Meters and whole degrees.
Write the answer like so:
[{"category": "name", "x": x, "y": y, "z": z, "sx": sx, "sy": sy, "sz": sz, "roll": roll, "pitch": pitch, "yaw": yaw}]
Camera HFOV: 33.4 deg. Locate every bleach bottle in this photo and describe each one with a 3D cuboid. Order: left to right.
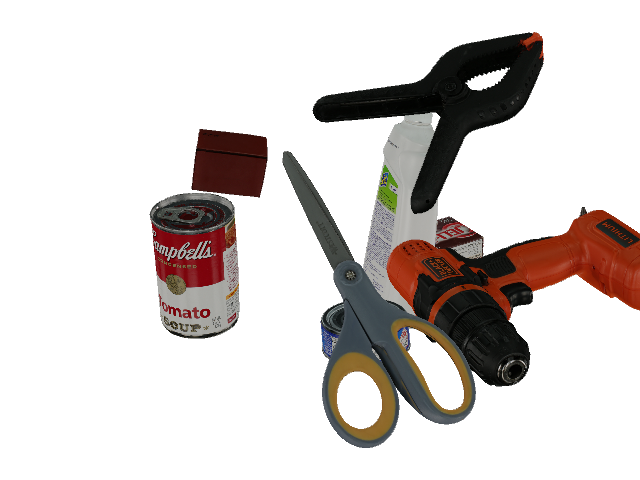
[{"category": "bleach bottle", "x": 0.100, "y": -0.031, "z": 1.229, "sx": 0.068, "sy": 0.251, "sz": 0.103, "roll": -2, "pitch": 21, "yaw": -24}]

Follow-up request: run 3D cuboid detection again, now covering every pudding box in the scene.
[{"category": "pudding box", "x": 0.174, "y": 0.007, "z": 1.597, "sx": 0.113, "sy": 0.039, "sz": 0.090, "roll": -18, "pitch": 28, "yaw": -22}]

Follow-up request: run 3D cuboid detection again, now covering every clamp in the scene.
[{"category": "clamp", "x": 0.118, "y": -0.115, "z": 0.941, "sx": 0.210, "sy": 0.165, "sz": 0.036, "roll": -27, "pitch": -38, "yaw": -8}]

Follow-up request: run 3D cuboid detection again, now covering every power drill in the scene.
[{"category": "power drill", "x": 0.162, "y": 0.037, "z": 0.800, "sx": 0.187, "sy": 0.057, "sz": 0.184, "roll": -10, "pitch": 28, "yaw": -16}]

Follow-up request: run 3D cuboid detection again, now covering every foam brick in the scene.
[{"category": "foam brick", "x": -0.099, "y": -0.085, "z": 1.170, "sx": 0.078, "sy": 0.051, "sz": 0.053, "roll": 7, "pitch": 29, "yaw": -5}]

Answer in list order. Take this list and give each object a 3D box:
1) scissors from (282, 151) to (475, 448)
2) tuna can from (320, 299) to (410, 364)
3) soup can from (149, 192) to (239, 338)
[{"category": "scissors", "x": 0.008, "y": 0.040, "z": 0.640, "sx": 0.096, "sy": 0.202, "sz": 0.016, "roll": -37, "pitch": -20, "yaw": -16}, {"category": "tuna can", "x": 0.043, "y": 0.087, "z": 1.025, "sx": 0.086, "sy": 0.034, "sz": 0.086, "roll": -4, "pitch": 21, "yaw": 1}, {"category": "soup can", "x": -0.102, "y": 0.021, "z": 0.876, "sx": 0.068, "sy": 0.102, "sz": 0.068, "roll": 0, "pitch": 29, "yaw": 0}]
